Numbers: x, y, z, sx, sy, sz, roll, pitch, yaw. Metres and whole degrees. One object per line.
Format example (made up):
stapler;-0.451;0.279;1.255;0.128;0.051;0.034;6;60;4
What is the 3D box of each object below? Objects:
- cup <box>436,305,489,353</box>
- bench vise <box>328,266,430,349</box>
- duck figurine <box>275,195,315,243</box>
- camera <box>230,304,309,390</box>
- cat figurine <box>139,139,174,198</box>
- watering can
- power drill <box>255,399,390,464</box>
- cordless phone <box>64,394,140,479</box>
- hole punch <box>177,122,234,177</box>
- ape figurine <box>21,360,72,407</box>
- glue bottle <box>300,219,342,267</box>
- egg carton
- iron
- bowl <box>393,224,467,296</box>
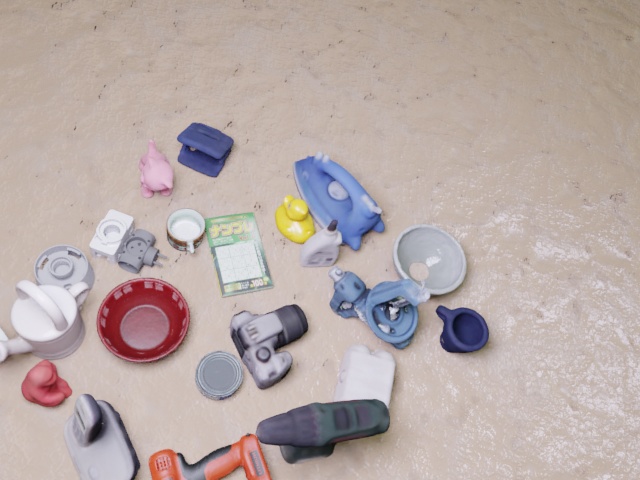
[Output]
cup;0.274;0.187;1.174;0.117;0.095;0.092;38;60;6
bench vise;0.109;0.119;1.092;0.207;0.219;0.121;20;60;-4
duck figurine;-0.047;-0.049;1.214;0.078;0.086;0.104;-31;75;-27
camera;-0.083;0.184;1.075;0.137;0.100;0.143;-23;71;-24
cat figurine;-0.334;-0.144;1.167;0.067;0.117;0.127;-7;65;-18
watering can;-0.457;0.131;0.946;0.101;0.194;0.173;21;60;-3
power drill;-0.007;0.321;0.962;0.230;0.208;0.075;-6;65;-18
cordless phone;-0.343;0.316;0.886;0.094;0.185;0.147;-27;73;-26
hole punch;-0.249;-0.209;1.239;0.108;0.091;0.101;23;60;-3
ape figurine;-0.458;0.235;0.951;0.076;0.092;0.078;-2;64;-16
glue bottle;0.011;0.004;1.152;0.078;0.173;0.037;0;63;-15
egg carton;0.086;0.275;1.091;0.107;0.069;0.150;17;60;-6
iron;0.036;-0.111;1.237;0.119;0.141;0.258;-35;77;-27
bowl;0.227;0.053;1.243;0.168;0.074;0.167;6;62;-12
